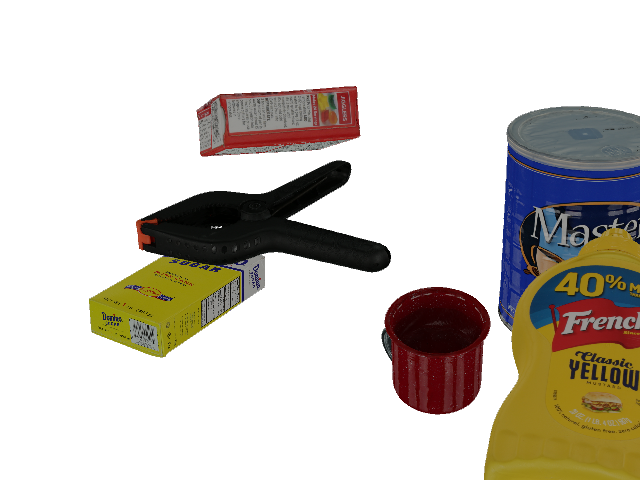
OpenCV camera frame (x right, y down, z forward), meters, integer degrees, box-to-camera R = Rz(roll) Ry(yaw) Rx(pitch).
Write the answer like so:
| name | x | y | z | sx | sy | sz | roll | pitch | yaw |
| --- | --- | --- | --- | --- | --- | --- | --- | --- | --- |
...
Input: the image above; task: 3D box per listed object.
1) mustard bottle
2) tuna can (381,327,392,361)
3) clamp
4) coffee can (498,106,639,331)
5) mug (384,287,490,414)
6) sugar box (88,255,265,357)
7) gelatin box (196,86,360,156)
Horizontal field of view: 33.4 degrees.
| name | x | y | z | sx | sy | sz | roll | pitch | yaw |
| --- | --- | --- | --- | --- | --- | --- | --- | --- | --- |
| mustard bottle | 0.145 | 0.060 | 0.548 | 0.096 | 0.058 | 0.191 | 8 | 42 | 14 |
| tuna can | 0.112 | 0.129 | 1.269 | 0.033 | 0.086 | 0.086 | -35 | 16 | -24 |
| clamp | -0.052 | -0.020 | 0.928 | 0.210 | 0.036 | 0.164 | -3 | 32 | -3 |
| coffee can | 0.177 | -0.010 | 0.736 | 0.103 | 0.140 | 0.103 | -2 | 26 | 1 |
| mug | 0.107 | 0.095 | 0.975 | 0.093 | 0.081 | 0.117 | 1 | 38 | 7 |
| sugar box | -0.142 | 0.053 | 1.093 | 0.093 | 0.048 | 0.175 | 16 | 32 | 27 |
| gelatin box | -0.025 | -0.064 | 0.582 | 0.073 | 0.030 | 0.089 | -5 | 3 | -14 |
